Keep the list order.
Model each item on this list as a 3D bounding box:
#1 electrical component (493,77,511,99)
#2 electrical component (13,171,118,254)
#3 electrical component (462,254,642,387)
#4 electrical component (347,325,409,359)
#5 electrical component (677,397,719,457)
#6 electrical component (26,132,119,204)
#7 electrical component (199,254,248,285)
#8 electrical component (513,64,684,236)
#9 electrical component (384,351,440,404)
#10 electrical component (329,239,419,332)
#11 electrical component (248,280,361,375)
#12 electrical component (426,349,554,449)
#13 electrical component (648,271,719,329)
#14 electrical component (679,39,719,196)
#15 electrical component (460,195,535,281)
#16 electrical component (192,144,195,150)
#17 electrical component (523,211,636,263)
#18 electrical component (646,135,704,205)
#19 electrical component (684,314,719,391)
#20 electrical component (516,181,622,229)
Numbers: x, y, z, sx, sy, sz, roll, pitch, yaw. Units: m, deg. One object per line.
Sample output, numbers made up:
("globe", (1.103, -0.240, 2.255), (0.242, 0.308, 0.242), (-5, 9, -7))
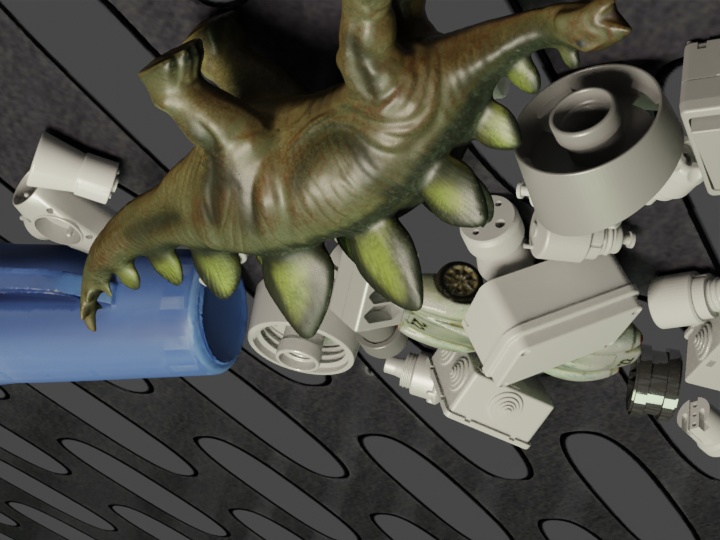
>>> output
("electrical component", (0.055, -0.121, 0.643), (0.078, 0.040, 0.040), (1, 148, 24))
("electrical component", (-0.256, -0.047, 0.901), (0.079, 0.044, 0.077), (-15, 139, 40))
("electrical component", (0.142, 0.034, 0.797), (0.113, 0.057, 0.078), (-18, 156, -18))
("electrical component", (0.014, 0.045, 0.920), (0.045, 0.045, 0.055), (1, 148, 23))
("electrical component", (0.317, 0.142, 0.979), (0.046, 0.040, 0.040), (38, 143, -26))
("electrical component", (-0.222, -0.077, 0.841), (0.065, 0.044, 0.044), (18, 150, -16))
("electrical component", (-0.112, -0.016, 0.871), (0.048, 0.062, 0.048), (16, 157, 7))
("electrical component", (0.140, -0.072, 0.635), (0.099, 0.099, 0.064), (-6, 139, 31))
("electrical component", (0.054, 0.096, 1.013), (0.062, 0.048, 0.048), (16, 151, 12))
("electrical component", (0.000, 0.000, 0.854), (0.047, 0.077, 0.065), (-8, 124, -37))
("electrical component", (-0.049, 0.056, 0.971), (0.108, 0.060, 0.108), (11, 150, 6))
("electrical component", (0.113, 0.099, 0.938), (0.100, 0.099, 0.048), (24, 112, -20))
("electrical component", (0.251, 0.020, 0.798), (0.078, 0.040, 0.040), (-11, 142, 38))
("electrical component", (0.225, -0.082, 0.615), (0.062, 0.061, 0.096), (-4, 146, 29))
("electrical component", (0.101, -0.022, 0.787), (0.045, 0.045, 0.055), (-1, 147, 25))
("electrical component", (-0.088, -0.063, 0.785), (0.054, 0.059, 0.095), (7, 149, 14))
("electrical component", (0.157, -0.025, 0.763), (0.078, 0.040, 0.040), (6, 152, -10))
("electrical component", (0.198, -0.060, 0.690), (0.035, 0.035, 0.061), (18, 153, -6))
("electrical component", (0.308, 0.061, 0.834), (0.100, 0.048, 0.099), (14, 150, 0))
("electrical component", (0.144, -0.051, 0.724), (0.078, 0.040, 0.040), (8, 151, 29))
